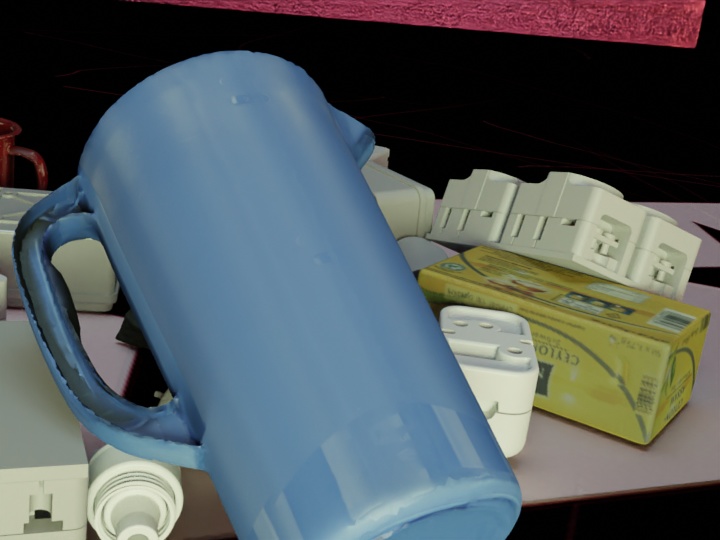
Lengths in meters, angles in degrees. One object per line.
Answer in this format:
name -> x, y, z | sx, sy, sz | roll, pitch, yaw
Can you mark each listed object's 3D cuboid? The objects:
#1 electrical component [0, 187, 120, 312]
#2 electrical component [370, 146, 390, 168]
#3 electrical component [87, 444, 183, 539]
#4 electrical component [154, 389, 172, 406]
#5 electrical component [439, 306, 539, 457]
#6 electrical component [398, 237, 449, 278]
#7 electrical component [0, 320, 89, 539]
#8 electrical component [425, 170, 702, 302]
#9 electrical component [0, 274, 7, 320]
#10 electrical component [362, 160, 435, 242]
electrical component -> -0.223, -0.017, 0.761 | 0.109, 0.056, 0.108 | 4, 19, -9
electrical component -> -0.027, -0.093, 1.053 | 0.096, 0.061, 0.061 | 14, 20, 19
electrical component -> -0.099, 0.102, 0.474 | 0.043, 0.043, 0.062 | 2, 20, -15
electrical component -> -0.069, 0.082, 0.549 | 0.078, 0.040, 0.040 | 16, 20, 23
electrical component -> 0.069, 0.066, 0.620 | 0.054, 0.059, 0.095 | 8, 18, 1
electrical component -> 0.061, 0.009, 0.810 | 0.079, 0.044, 0.077 | 5, 19, -6
electrical component -> -0.176, 0.080, 0.482 | 0.089, 0.061, 0.150 | 0, 20, -21
electrical component -> 0.148, -0.027, 0.803 | 0.105, 0.060, 0.186 | 22, -4, -28
electrical component -> -0.249, 0.033, 0.603 | 0.050, 0.055, 0.089 | 20, 22, 34
electrical component -> 0.006, -0.044, 0.895 | 0.057, 0.078, 0.113 | -9, 24, -32
